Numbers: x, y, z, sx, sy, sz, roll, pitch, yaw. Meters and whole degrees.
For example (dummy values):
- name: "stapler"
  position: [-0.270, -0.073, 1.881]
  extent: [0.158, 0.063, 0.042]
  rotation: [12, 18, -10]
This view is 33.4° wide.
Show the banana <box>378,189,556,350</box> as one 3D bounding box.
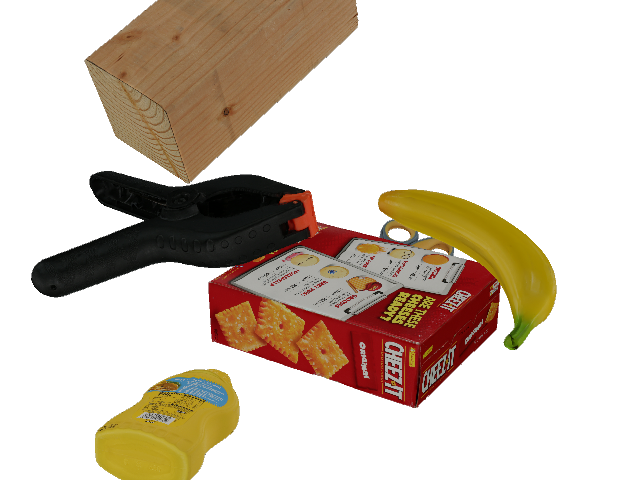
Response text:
- name: "banana"
  position: [0.115, 0.005, 0.782]
  extent: [0.069, 0.037, 0.198]
  rotation: [-12, 34, -22]

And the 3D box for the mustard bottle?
- name: "mustard bottle"
  position: [-0.133, 0.171, 1.037]
  extent: [0.096, 0.058, 0.191]
  rotation: [7, 18, 17]

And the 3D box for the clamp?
- name: "clamp"
  position: [-0.091, -0.005, 0.653]
  extent: [0.172, 0.039, 0.120]
  rotation: [-1, 41, 22]

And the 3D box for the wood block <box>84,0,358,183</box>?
- name: "wood block"
  position: [-0.071, -0.156, 0.846]
  extent: [0.090, 0.205, 0.091]
  rotation: [33, -25, 27]

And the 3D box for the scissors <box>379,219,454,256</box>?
- name: "scissors"
  position: [0.064, 0.018, 1.198]
  extent: [0.201, 0.016, 0.096]
  rotation: [-12, 42, -35]

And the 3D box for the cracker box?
- name: "cracker box"
  position: [0.032, 0.060, 0.962]
  extent: [0.214, 0.072, 0.163]
  rotation: [15, 29, 30]
